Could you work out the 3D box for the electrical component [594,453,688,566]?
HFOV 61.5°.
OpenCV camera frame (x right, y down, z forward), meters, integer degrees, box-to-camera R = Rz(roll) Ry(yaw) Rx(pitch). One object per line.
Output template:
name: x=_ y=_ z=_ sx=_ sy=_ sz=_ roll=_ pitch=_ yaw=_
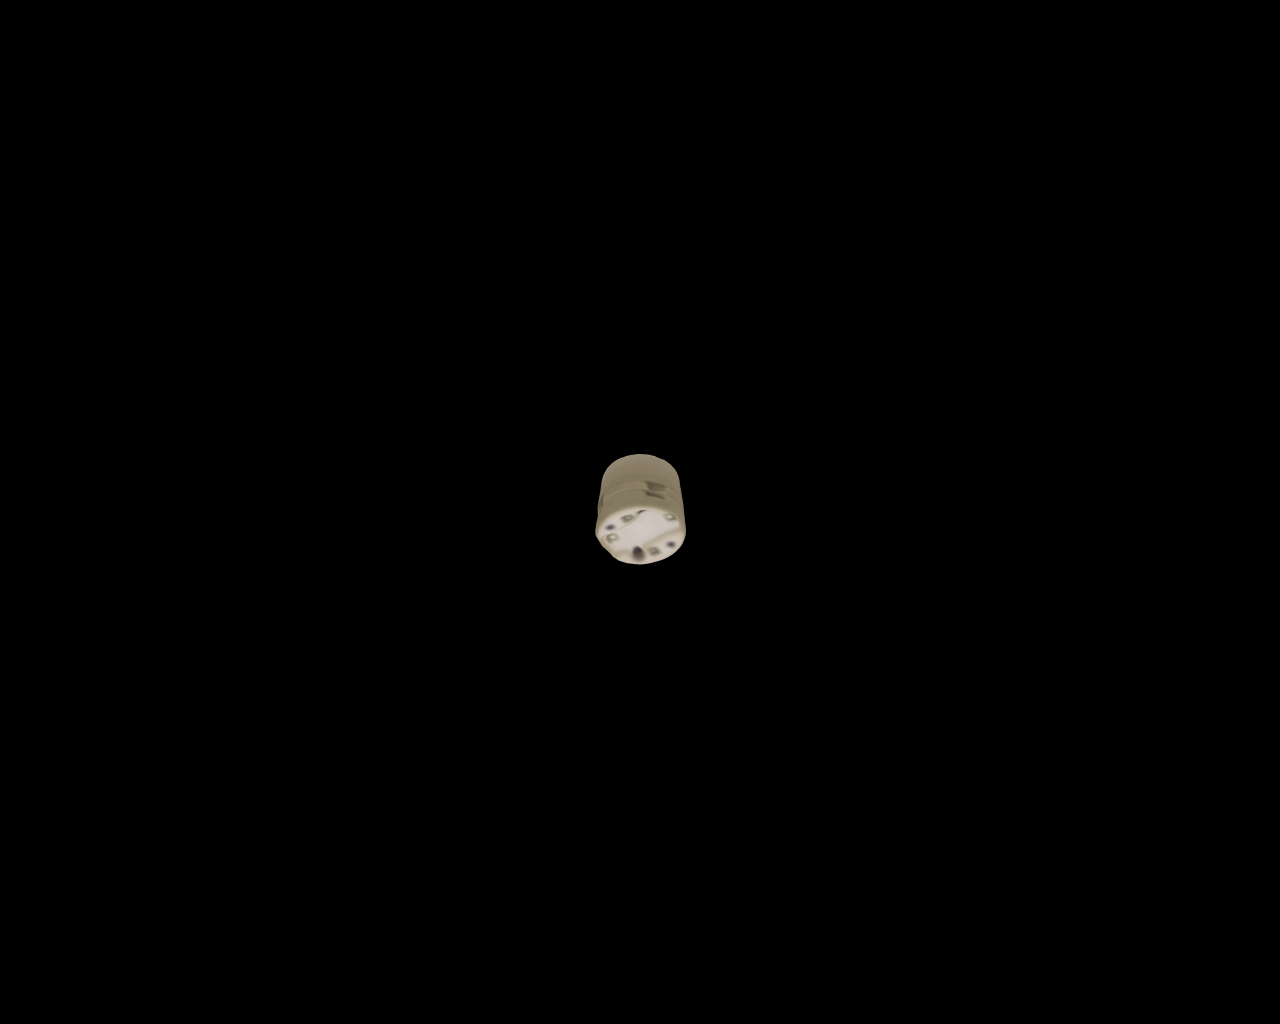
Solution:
electrical component: x=0.001 y=-0.003 z=0.650 sx=0.055 sy=0.047 sz=0.055 roll=0 pitch=-42 yaw=0
